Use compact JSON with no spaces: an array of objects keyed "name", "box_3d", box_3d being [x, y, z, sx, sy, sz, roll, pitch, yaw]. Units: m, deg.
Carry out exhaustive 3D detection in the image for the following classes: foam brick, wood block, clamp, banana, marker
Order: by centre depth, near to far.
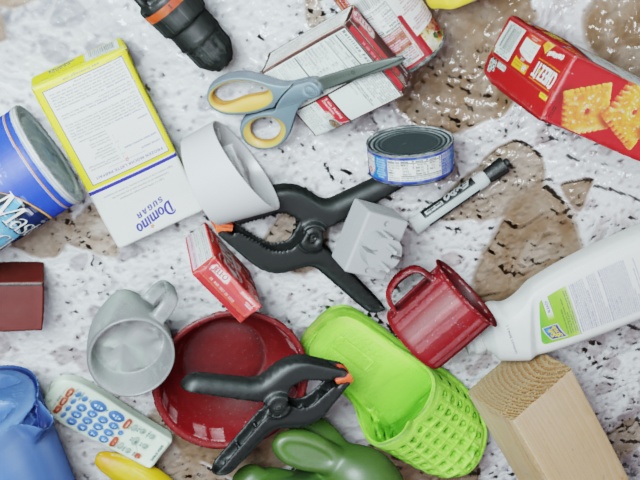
[{"name":"foam brick","box_3d":[-0.304,0.054,1.025,0.078,0.053,0.051,-1,112,-12]},{"name":"clamp","box_3d":[-0.054,0.155,1.072,0.171,0.039,0.120,-29,122,-7]},{"name":"clamp","box_3d":[-0.007,0.001,1.082,0.209,0.036,0.165,-1,112,-17]},{"name":"marker","box_3d":[0.146,-0.047,1.108,0.121,0.020,0.020,-34,116,2]},{"name":"banana","box_3d":[-0.172,0.297,1.165,0.069,0.037,0.197,-26,115,-2]},{"name":"wood block","box_3d":[0.263,0.231,1.203,0.090,0.090,0.206,-39,117,-14]}]

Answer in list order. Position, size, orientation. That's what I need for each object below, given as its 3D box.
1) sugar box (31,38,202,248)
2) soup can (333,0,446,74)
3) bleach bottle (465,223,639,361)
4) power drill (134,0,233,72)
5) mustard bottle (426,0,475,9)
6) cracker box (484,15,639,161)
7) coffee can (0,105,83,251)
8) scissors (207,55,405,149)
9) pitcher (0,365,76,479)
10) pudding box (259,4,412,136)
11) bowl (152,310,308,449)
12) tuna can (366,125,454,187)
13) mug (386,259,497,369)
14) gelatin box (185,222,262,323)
[{"name":"sugar box","box_3d":[-0.187,-0.089,0.998,0.093,0.048,0.176,-24,119,-3]},{"name":"soup can","box_3d":[0.062,-0.211,0.993,0.068,0.068,0.102,-38,115,4]},{"name":"bleach bottle","box_3d":[0.271,0.060,1.159,0.251,0.068,0.102,-21,98,1]},{"name":"power drill","box_3d":[-0.093,-0.265,0.939,0.188,0.057,0.184,-41,115,5]},{"name":"mustard bottle","box_3d":[0.115,-0.314,0.966,0.096,0.058,0.191,-31,116,-21]},{"name":"cracker box","box_3d":[0.281,-0.128,1.027,0.213,0.164,0.072,21,108,-20]},{"name":"coffee can","box_3d":[-0.300,-0.041,0.958,0.140,0.103,0.102,-32,116,1]},{"name":"scissors","box_3d":[-0.009,-0.126,0.987,0.202,0.016,0.096,0,135,22]},{"name":"pitcher","box_3d":[-0.315,0.257,1.075,0.144,0.149,0.243,-26,120,-19]},{"name":"pudding box","box_3d":[0.014,-0.155,0.991,0.114,0.039,0.090,-23,121,37]},{"name":"bowl","box_3d":[-0.095,0.134,1.106,0.162,0.055,0.162,-5,113,-12]},{"name":"tuna can","box_3d":[0.089,-0.083,1.043,0.086,0.086,0.034,-10,116,-9]},{"name":"mug","box_3d":[0.116,0.074,1.113,0.081,0.093,0.117,-43,117,12]},{"name":"gelatin box","box_3d":[-0.095,0.031,1.044,0.030,0.089,0.073,-39,115,5]}]
